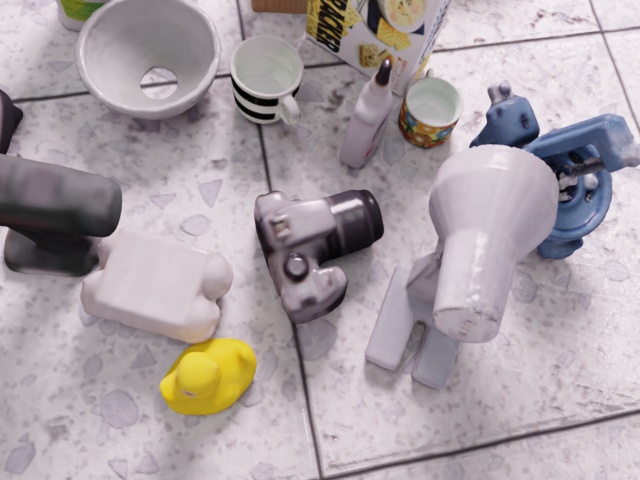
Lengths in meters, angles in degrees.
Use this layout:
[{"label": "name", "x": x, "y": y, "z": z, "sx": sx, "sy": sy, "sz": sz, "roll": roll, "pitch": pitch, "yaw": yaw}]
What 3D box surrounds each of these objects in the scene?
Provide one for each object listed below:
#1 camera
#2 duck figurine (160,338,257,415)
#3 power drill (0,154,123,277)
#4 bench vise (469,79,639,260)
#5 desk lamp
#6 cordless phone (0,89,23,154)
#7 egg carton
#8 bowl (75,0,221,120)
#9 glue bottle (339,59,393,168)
[{"label": "camera", "x": 0.006, "y": 0.002, "z": 0.632, "sx": 0.137, "sy": 0.101, "sz": 0.143, "roll": -18, "pitch": 75, "yaw": -10}, {"label": "duck figurine", "x": -0.116, "y": 0.137, "z": 0.587, "sx": 0.105, "sy": 0.086, "sz": 0.077, "roll": -25, "pitch": 76, "yaw": -12}, {"label": "power drill", "x": -0.301, "y": -0.026, "z": 0.557, "sx": 0.229, "sy": 0.208, "sz": 0.075, "roll": 4, "pitch": 72, "yaw": -3}, {"label": "bench vise", "x": 0.243, "y": -0.090, "z": 0.618, "sx": 0.121, "sy": 0.219, "sz": 0.207, "roll": -42, "pitch": 80, "yaw": -15}, {"label": "desk lamp", "x": 0.140, "y": 0.035, "z": 0.574, "sx": 0.118, "sy": 0.213, "sz": 0.203, "roll": 21, "pitch": 72, "yaw": 2}, {"label": "cordless phone", "x": -0.417, "y": -0.165, "z": 0.602, "sx": 0.147, "sy": 0.185, "sz": 0.094, "roll": 19, "pitch": 72, "yaw": 2}, {"label": "egg carton", "x": -0.174, "y": 0.047, "z": 0.619, "sx": 0.150, "sy": 0.069, "sz": 0.107, "roll": 15, "pitch": 72, "yaw": 0}, {"label": "bowl", "x": -0.200, "y": -0.210, "z": 0.693, "sx": 0.167, "sy": 0.075, "sz": 0.167, "roll": 1, "pitch": 73, "yaw": -4}, {"label": "glue bottle", "x": 0.059, "y": -0.147, "z": 0.644, "sx": 0.037, "sy": 0.173, "sz": 0.078, "roll": 28, "pitch": 73, "yaw": 5}]
